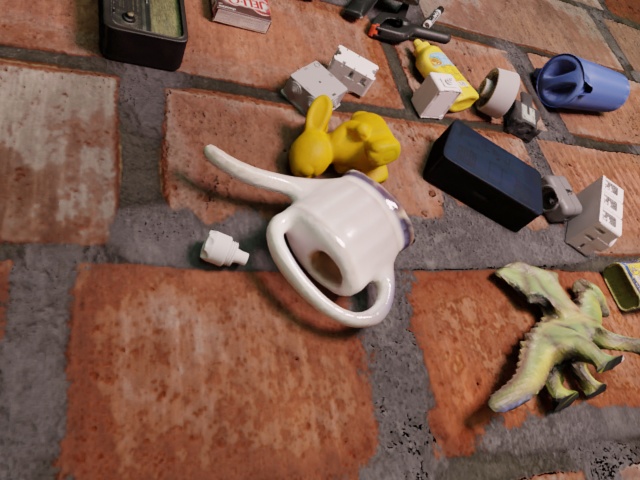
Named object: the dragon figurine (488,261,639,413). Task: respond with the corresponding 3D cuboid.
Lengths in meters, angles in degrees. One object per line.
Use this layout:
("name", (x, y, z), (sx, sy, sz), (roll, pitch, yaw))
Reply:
("dragon figurine", (0.378, 0.141, 0.868), (0.411, 0.119, 0.248), (-1, 44, -30))

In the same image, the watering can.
("watering can", (0.002, -0.038, 0.762), (0.228, 0.102, 0.349), (-35, 84, -38))
